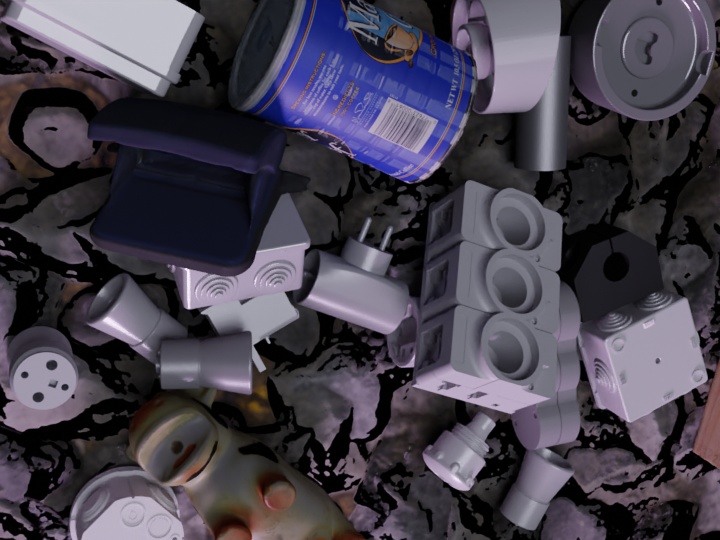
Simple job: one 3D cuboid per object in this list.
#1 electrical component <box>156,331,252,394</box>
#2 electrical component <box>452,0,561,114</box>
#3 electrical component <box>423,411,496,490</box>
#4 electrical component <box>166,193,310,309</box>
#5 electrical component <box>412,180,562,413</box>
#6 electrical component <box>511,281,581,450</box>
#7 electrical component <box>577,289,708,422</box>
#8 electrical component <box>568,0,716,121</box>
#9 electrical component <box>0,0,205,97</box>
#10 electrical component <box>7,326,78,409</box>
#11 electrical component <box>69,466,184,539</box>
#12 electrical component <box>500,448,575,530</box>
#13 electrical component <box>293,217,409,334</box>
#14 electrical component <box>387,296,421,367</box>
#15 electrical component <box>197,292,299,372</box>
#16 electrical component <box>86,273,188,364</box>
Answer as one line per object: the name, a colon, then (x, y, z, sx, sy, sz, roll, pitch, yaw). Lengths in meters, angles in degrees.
electrical component: (-0.107, 0.064, 0.741, 0.065, 0.044, 0.044, 0, 104, -7)
electrical component: (0.105, -0.162, 0.775, 0.064, 0.099, 0.099, -10, 107, -11)
electrical component: (0.085, 0.144, 0.876, 0.048, 0.048, 0.062, 44, 80, -24)
electrical component: (-0.090, -0.024, 0.739, 0.100, 0.099, 0.048, -10, 137, -18)
electrical component: (0.099, 0.019, 0.799, 0.089, 0.062, 0.150, 18, 64, -23)
electrical component: (0.134, 0.080, 0.872, 0.074, 0.052, 0.138, -8, 106, -18)
electrical component: (0.239, 0.070, 0.910, 0.100, 0.048, 0.099, -25, 111, -13)
electrical component: (0.211, -0.172, 0.830, 0.108, 0.060, 0.108, -5, 105, -19)
electrical component: (-0.166, -0.160, 0.685, 0.113, 0.078, 0.057, 25, 91, -24)
electrical component: (-0.218, 0.067, 0.737, 0.045, 0.055, 0.045, -5, 105, -19)
electrical component: (-0.170, 0.189, 0.789, 0.080, 0.051, 0.080, -5, 105, -19)
electrical component: (0.147, 0.186, 0.911, 0.044, 0.044, 0.065, 23, 100, -24)
electrical component: (0.000, 0.000, 0.806, 0.077, 0.044, 0.079, 20, 96, -24)
electrical component: (0.054, 0.048, 0.834, 0.047, 0.055, 0.055, 4, 102, -25)
electrical component: (-0.083, 0.028, 0.784, 0.064, 0.042, 0.081, -30, 112, -10)
electrical component: (-0.155, 0.038, 0.761, 0.044, 0.044, 0.065, -49, 119, -3)
